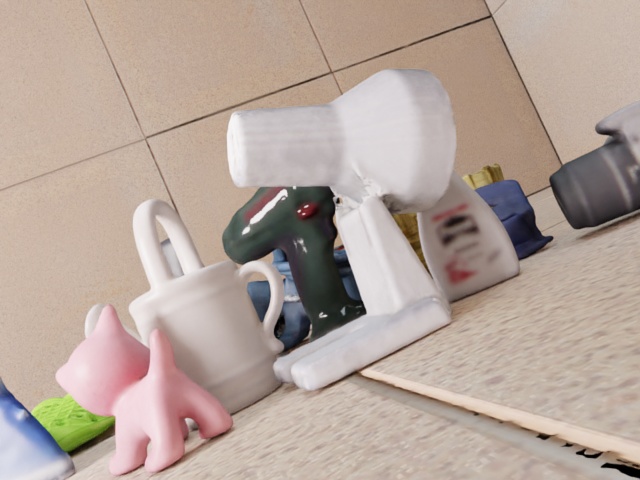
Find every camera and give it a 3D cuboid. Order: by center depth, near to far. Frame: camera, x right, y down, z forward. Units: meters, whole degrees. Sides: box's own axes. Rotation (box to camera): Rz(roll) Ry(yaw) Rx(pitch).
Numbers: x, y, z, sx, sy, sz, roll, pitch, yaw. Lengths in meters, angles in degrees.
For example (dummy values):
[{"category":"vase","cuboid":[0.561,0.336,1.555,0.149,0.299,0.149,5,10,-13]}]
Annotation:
[{"category":"camera","cuboid":[0.295,-0.074,0.559,0.136,0.101,0.143,-25,-3,16]}]

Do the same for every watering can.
[{"category":"watering can","cuboid":[-0.120,0.058,0.500,0.173,0.194,0.101,-23,-3,-13]}]

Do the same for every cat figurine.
[{"category":"cat figurine","cuboid":[-0.136,0.101,0.414,0.127,0.117,0.067,-27,-4,42]}]

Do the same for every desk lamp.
[{"category":"desk lamp","cuboid":[0.027,-0.021,0.459,0.204,0.213,0.118,-23,-3,-22]}]

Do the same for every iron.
[{"category":"iron","cuboid":[-0.349,0.193,0.564,0.257,0.141,0.119,-26,-3,25]}]

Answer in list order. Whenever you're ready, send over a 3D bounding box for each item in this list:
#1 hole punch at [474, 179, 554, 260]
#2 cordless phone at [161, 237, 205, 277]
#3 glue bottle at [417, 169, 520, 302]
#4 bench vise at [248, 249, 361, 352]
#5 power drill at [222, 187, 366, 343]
[{"category":"hole punch","cuboid":[0.194,-0.017,0.654,0.108,0.091,0.101,-25,-3,16]},{"category":"cordless phone","cuboid":[-0.172,0.098,0.691,0.147,0.185,0.094,-25,-3,17]},{"category":"glue bottle","cuboid":[0.116,-0.035,0.531,0.078,0.173,0.037,-24,-3,9]},{"category":"bench vise","cuboid":[-0.043,0.024,0.745,0.207,0.219,0.121,-24,-3,2]},{"category":"power drill","cuboid":[0.006,0.002,0.644,0.229,0.208,0.076,-25,-3,22]}]
